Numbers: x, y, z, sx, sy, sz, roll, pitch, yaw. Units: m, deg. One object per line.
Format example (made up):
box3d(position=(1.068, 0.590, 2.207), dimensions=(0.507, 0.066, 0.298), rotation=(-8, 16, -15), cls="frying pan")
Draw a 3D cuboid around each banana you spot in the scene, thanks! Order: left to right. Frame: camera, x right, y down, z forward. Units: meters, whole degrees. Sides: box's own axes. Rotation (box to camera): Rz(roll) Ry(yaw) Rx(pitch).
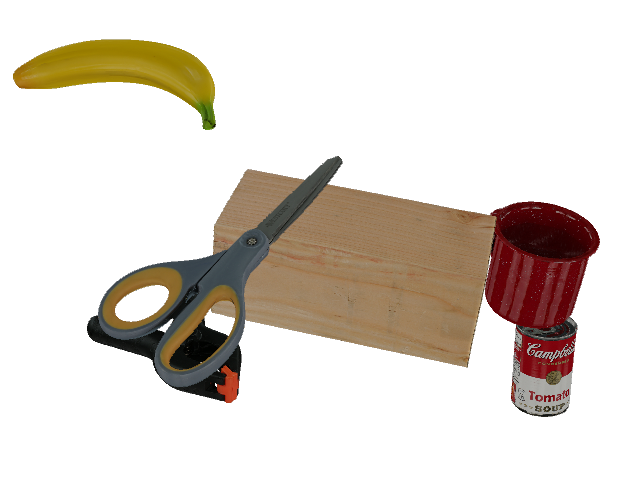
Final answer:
box3d(position=(-0.168, -0.145, 0.918), dimensions=(0.198, 0.069, 0.037), rotation=(13, -40, 19), cls="banana")

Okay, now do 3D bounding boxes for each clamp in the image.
box3d(position=(-0.121, 0.093, 0.989), dimensions=(0.172, 0.039, 0.120), rotation=(27, 42, 35), cls="clamp")

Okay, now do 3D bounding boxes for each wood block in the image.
box3d(position=(0.026, 0.020, 0.844), dimensions=(0.206, 0.090, 0.090), rotation=(11, 35, 8), cls="wood block")

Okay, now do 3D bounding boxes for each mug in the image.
box3d(position=(0.186, 0.018, 0.958), dimensions=(0.093, 0.081, 0.117), rotation=(-16, 40, -28), cls="mug")

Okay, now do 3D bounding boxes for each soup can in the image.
box3d(position=(0.253, 0.140, 1.213), dimensions=(0.068, 0.102, 0.068), rotation=(0, 22, 0), cls="soup can")

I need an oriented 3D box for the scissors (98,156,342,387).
box3d(position=(-0.062, 0.005, 0.654), dimensions=(0.096, 0.016, 0.201), rotation=(12, 48, 15), cls="scissors")
